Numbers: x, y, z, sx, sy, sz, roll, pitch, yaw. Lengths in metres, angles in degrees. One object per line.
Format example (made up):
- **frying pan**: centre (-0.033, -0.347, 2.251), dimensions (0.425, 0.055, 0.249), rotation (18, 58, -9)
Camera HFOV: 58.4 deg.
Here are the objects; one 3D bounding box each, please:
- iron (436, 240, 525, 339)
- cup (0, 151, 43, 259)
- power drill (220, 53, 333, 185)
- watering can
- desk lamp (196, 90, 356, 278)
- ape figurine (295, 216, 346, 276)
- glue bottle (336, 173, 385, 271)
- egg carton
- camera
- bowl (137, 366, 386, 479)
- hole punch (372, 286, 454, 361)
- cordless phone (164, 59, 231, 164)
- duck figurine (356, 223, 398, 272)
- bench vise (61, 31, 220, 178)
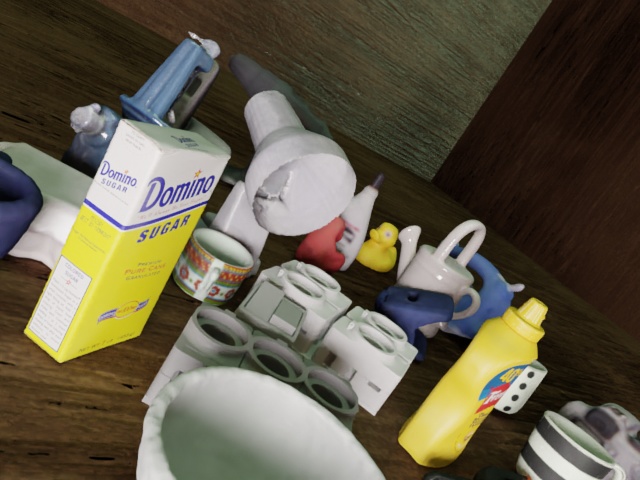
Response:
- **iron**: centre (0.248, 0.074, 1.037), dimensions (0.119, 0.141, 0.257), rotation (20, 20, -39)
- **cup**: centre (-0.255, -0.013, 0.403), dimensions (0.092, 0.095, 0.117), rotation (26, 16, -22)
- **power drill**: centre (-0.103, -0.189, 1.033), dimensions (0.230, 0.208, 0.075), rotation (30, 15, -9)
- **watering can**: centre (0.186, 0.045, 0.905), dimensions (0.172, 0.194, 0.101), rotation (37, 16, 16)
- **desk lamp**: centre (-0.075, -0.061, 0.680), dimensions (0.118, 0.213, 0.202), rotation (18, 21, -42)
- **ape figurine**: centre (0.008, 0.003, 0.877), dimensions (0.076, 0.092, 0.077), rotation (16, 22, -45)
- **glue bottle**: centre (0.055, -0.036, 0.938), dimensions (0.078, 0.173, 0.037), rotation (29, 15, -10)
- **egg carton**: centre (-0.247, -0.027, 0.510), dimensions (0.150, 0.069, 0.107), rotation (28, 16, -14)
- **camera**: centre (0.401, 0.282, 0.770), dimensions (0.137, 0.100, 0.142), rotation (19, 20, -41)
- **bowl**: centre (-0.039, 0.157, 0.338), dimensions (0.168, 0.074, 0.167), rotation (30, 15, -9)
- **hole punch**: centre (0.128, 0.102, 0.810), dimensions (0.101, 0.091, 0.109), rotation (33, 15, 4)
- **cordless phone**: centre (-0.191, -0.186, 0.892), dimensions (0.147, 0.185, 0.094), rotation (37, 16, 15)
- **duck figurine**: centre (0.119, 0.008, 1.090), dimensions (0.105, 0.086, 0.077), rotation (15, 23, -48)
- **bench vise**: centre (-0.201, -0.154, 0.707), dimensions (0.121, 0.219, 0.207), rotation (31, 15, -4)
